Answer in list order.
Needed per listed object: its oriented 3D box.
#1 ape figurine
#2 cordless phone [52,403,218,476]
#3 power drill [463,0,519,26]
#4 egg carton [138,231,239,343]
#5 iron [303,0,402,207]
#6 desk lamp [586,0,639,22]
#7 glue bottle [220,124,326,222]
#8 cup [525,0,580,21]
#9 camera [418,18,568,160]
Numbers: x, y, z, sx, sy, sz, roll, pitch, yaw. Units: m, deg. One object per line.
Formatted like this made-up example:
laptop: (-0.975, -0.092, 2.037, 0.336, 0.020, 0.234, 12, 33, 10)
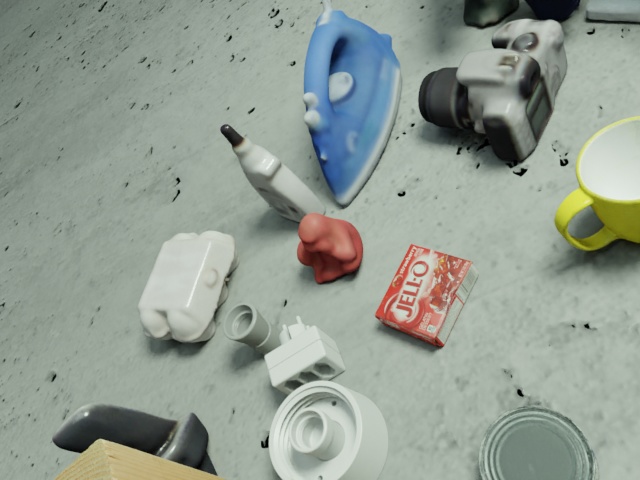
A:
ape figurine: (0.006, 0.002, 0.639, 0.077, 0.092, 0.076, 25, 76, 42)
cordless phone: (-0.204, 0.223, 0.562, 0.147, 0.186, 0.093, -46, 46, -2)
power drill: (0.185, -0.387, 0.708, 0.075, 0.209, 0.229, -9, 56, 29)
egg carton: (-0.165, 0.058, 0.730, 0.107, 0.070, 0.150, -4, 58, 32)
iron: (0.020, -0.186, 0.725, 0.118, 0.142, 0.258, -8, 56, 29)
desk lamp: (0.355, -0.318, 0.544, 0.202, 0.214, 0.118, 20, 73, 41)
glue bottle: (-0.063, -0.080, 0.685, 0.077, 0.174, 0.037, 20, 72, 41)
cup: (0.276, -0.298, 0.665, 0.091, 0.095, 0.117, -31, 48, 12)
camera: (0.185, -0.177, 0.638, 0.136, 0.101, 0.143, 14, 69, 39)
